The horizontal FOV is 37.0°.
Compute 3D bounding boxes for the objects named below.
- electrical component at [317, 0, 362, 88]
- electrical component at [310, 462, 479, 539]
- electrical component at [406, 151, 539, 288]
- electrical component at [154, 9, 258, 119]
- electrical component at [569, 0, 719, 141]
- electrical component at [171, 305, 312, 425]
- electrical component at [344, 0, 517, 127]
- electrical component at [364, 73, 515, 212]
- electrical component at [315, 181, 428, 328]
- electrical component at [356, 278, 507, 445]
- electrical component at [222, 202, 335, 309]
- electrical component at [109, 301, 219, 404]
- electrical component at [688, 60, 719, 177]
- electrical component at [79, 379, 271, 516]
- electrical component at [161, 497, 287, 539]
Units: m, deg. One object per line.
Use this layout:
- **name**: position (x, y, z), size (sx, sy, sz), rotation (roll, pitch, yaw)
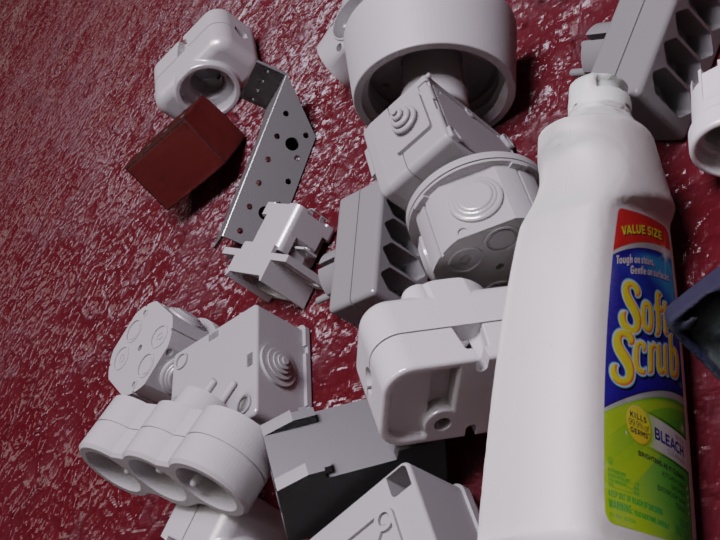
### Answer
- **electrical component**: position (0.007, -0.186, 0.800), size (0.077, 0.044, 0.079), rotation (-40, 39, 23)
- **electrical component**: position (0.016, 0.169, 0.516), size (0.109, 0.056, 0.108), rotation (-43, 39, 20)
- **electrical component**: position (0.068, -0.020, 0.577), size (0.080, 0.080, 0.051), rotation (-38, 45, 25)
- **electrical component**: position (-0.136, -0.174, 0.950), size (0.095, 0.054, 0.059), rotation (-39, 40, 24)
- **electrical component**: position (0.146, -0.117, 0.583), size (0.076, 0.047, 0.083), rotation (8, 70, 52)
- **electrical component**: position (-0.079, 0.081, 0.699), size (0.100, 0.048, 0.099), rotation (-31, 44, 30)
- **electrical component**: position (0.044, -0.119, 0.657), size (0.108, 0.108, 0.060), rotation (-26, 52, 36)
- **electrical component**: position (0.044, -0.060, 0.618), size (0.061, 0.096, 0.061), rotation (-40, 40, 24)
- **electrical component**: position (0.000, 0.000, 0.668), size (0.076, 0.047, 0.083), rotation (-24, 48, 38)
- **electrical component**: position (0.049, 0.044, 0.538), size (0.059, 0.095, 0.053), rotation (-112, 20, -48)
- **electrical component**: position (-0.053, -0.012, 0.744), size (0.081, 0.042, 0.063), rotation (8, 69, 51)
- **electrical component**: position (-0.140, 0.066, 0.780), size (0.080, 0.051, 0.080), rotation (-29, 45, 34)
- **electrical component**: position (0.179, -0.074, 0.520), size (0.040, 0.040, 0.046), rotation (-26, 40, 37)
- **electrical component**: position (-0.098, 0.094, 0.631), size (0.138, 0.052, 0.073), rotation (-1, 45, 43)
- **electrical component**: position (-0.085, 0.177, 0.632), size (0.059, 0.054, 0.095), rotation (15, 76, 53)
